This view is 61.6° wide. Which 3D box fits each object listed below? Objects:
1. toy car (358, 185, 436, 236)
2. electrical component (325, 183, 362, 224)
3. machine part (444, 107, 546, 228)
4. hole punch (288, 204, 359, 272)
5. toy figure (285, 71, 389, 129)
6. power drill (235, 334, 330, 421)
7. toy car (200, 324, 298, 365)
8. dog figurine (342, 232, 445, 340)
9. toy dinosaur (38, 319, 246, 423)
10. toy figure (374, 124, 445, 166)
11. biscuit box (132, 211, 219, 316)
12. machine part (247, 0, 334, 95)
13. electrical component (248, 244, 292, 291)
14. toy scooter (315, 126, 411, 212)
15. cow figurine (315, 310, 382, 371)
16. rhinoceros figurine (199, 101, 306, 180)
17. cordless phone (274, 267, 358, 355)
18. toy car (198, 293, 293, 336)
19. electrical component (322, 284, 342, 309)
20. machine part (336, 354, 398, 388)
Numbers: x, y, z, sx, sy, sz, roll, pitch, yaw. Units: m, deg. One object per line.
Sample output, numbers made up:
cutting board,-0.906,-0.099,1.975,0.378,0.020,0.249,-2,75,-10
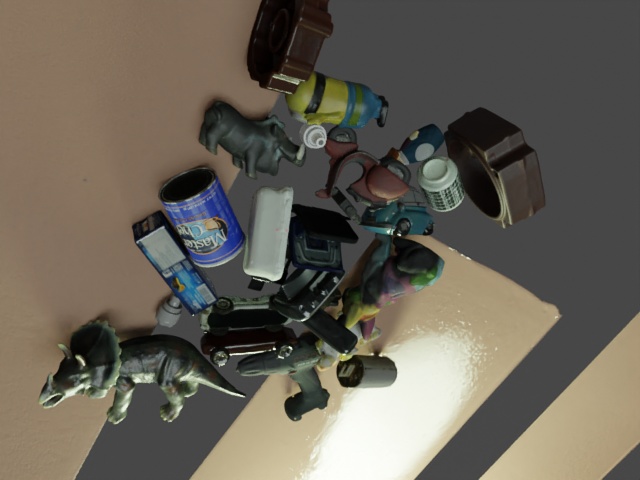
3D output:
toy car,0.160,-0.061,1.071,0.161,0.109,0.102,-2,100,-37
electrical component,0.045,-0.072,1.034,0.021,0.063,0.094,-39,126,3
machine part,0.330,-0.136,1.033,0.087,0.201,0.201,-29,127,-2
hole punch,-0.002,-0.003,1.023,0.142,0.116,0.092,6,122,-23
toy figure,0.028,-0.237,0.916,0.180,0.082,0.089,1,101,-16
power drill,-0.063,0.310,1.221,0.232,0.086,0.207,-20,118,-15
toy car,-0.146,0.211,1.110,0.202,0.089,0.053,0,119,-25
dog figurine,0.137,0.106,1.110,0.108,0.192,0.219,33,81,-42
toy dinosaur,-0.323,0.244,1.042,0.405,0.131,0.192,1,120,-31
toy figure,0.165,-0.165,1.035,0.154,0.058,0.064,-35,105,2
biscuit box,-0.258,0.046,0.974,0.059,0.063,0.202,-30,127,-5
machine part,-0.047,-0.302,0.789,0.056,0.180,0.179,10,115,-32
electrical component,-0.105,0.058,1.059,0.075,0.048,0.119,20,108,-31
toy scooter,0.068,-0.111,0.977,0.184,0.075,0.135,33,86,-5
cow figurine,0.046,0.210,1.165,0.167,0.098,0.068,-26,169,-36
rhinoceros figurine,-0.112,-0.166,0.908,0.190,0.073,0.112,22,98,-31
cordless phone,0.017,0.123,1.051,0.146,0.184,0.088,-47,169,-27
toy car,-0.146,0.148,1.092,0.202,0.056,0.073,0,126,-22
electrical component,0.000,0.114,1.144,0.102,0.045,0.078,-1,148,-20
machine part,0.112,0.309,1.259,0.079,0.079,0.243,-53,146,13
